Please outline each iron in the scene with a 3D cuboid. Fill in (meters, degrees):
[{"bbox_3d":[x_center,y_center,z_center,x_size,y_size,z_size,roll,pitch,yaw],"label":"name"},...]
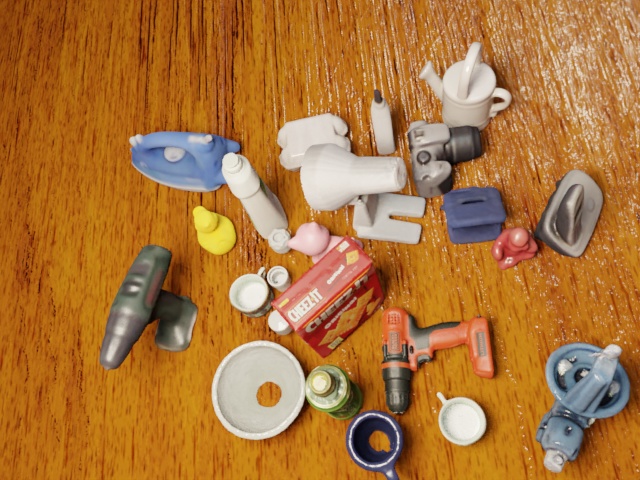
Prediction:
[{"bbox_3d":[-0.308,-0.185,1.199,0.257,0.142,0.119,4,69,13],"label":"iron"}]

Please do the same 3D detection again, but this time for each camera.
[{"bbox_3d":[0.241,-0.171,1.103,0.136,0.101,0.143,-8,67,8],"label":"camera"}]

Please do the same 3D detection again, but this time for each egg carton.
[{"bbox_3d":[-0.013,-0.201,1.185,0.150,0.069,0.107,-12,66,6],"label":"egg carton"}]

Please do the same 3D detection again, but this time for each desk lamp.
[{"bbox_3d":[0.083,-0.089,1.040,0.203,0.214,0.118,7,70,14],"label":"desk lamp"}]

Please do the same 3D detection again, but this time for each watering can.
[{"bbox_3d":[0.276,-0.295,1.096,0.172,0.194,0.101,-1,68,12],"label":"watering can"}]

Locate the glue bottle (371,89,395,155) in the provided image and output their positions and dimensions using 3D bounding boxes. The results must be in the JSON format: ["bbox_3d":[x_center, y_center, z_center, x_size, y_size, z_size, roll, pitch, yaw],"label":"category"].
[{"bbox_3d":[0.119,-0.240,1.117,0.037,0.173,0.078,-10,66,8],"label":"glue bottle"}]

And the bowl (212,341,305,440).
[{"bbox_3d":[-0.100,0.267,1.009,0.167,0.075,0.167,-4,67,10],"label":"bowl"}]

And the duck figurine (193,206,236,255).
[{"bbox_3d":[-0.218,-0.024,1.145,0.077,0.086,0.104,-37,66,-4],"label":"duck figurine"}]

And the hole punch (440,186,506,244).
[{"bbox_3d":[0.279,-0.055,1.054,0.108,0.091,0.101,-7,67,9],"label":"hole punch"}]

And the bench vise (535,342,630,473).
[{"bbox_3d":[0.395,0.239,0.839,0.121,0.220,0.207,6,69,14],"label":"bench vise"}]

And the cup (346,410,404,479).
[{"bbox_3d":[0.099,0.339,0.927,0.091,0.095,0.117,-29,65,-1],"label":"cup"}]

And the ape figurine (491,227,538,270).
[{"bbox_3d":[0.346,0.006,1.015,0.077,0.092,0.076,11,71,16],"label":"ape figurine"}]

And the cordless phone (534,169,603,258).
[{"bbox_3d":[0.437,-0.065,0.974,0.094,0.185,0.148,21,74,19],"label":"cordless phone"}]

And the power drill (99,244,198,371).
[{"bbox_3d":[-0.301,0.135,1.030,0.075,0.209,0.230,4,69,13],"label":"power drill"}]

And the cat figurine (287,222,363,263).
[{"bbox_3d":[0.010,0.004,1.070,0.127,0.118,0.067,6,69,14],"label":"cat figurine"}]
